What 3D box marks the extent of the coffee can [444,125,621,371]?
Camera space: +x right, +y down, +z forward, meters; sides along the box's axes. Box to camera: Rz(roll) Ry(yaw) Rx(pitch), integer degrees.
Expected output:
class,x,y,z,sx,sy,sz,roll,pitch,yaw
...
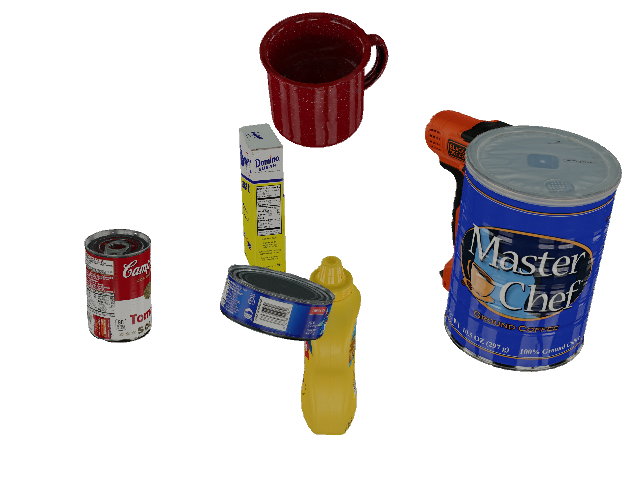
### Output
class,x,y,z,sx,sy,sz,roll,pitch,yaw
coffee can,0.144,0.005,0.743,0.103,0.140,0.103,2,32,-2

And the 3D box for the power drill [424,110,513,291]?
class,x,y,z,sx,sy,sz,roll,pitch,yaw
power drill,0.170,-0.022,1.021,0.057,0.188,0.185,-16,27,-25

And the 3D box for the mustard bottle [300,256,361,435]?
class,x,y,z,sx,sy,sz,roll,pitch,yaw
mustard bottle,0.010,0.095,1.048,0.058,0.192,0.096,2,38,1

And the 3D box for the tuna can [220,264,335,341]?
class,x,y,z,sx,sy,sz,roll,pitch,yaw
tuna can,-0.034,0.048,0.827,0.086,0.034,0.086,15,9,-3

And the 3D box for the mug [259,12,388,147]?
class,x,y,z,sx,sy,sz,roll,pitch,yaw
mug,0.007,-0.140,0.920,0.117,0.093,0.081,-28,-34,-18

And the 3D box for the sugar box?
class,x,y,z,sx,sy,sz,roll,pitch,yaw
sugar box,-0.073,-0.047,1.325,0.048,0.176,0.093,-9,25,-11

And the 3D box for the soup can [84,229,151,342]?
class,x,y,z,sx,sy,sz,roll,pitch,yaw
soup can,-0.212,0.048,1.119,0.068,0.102,0.068,2,23,-1
